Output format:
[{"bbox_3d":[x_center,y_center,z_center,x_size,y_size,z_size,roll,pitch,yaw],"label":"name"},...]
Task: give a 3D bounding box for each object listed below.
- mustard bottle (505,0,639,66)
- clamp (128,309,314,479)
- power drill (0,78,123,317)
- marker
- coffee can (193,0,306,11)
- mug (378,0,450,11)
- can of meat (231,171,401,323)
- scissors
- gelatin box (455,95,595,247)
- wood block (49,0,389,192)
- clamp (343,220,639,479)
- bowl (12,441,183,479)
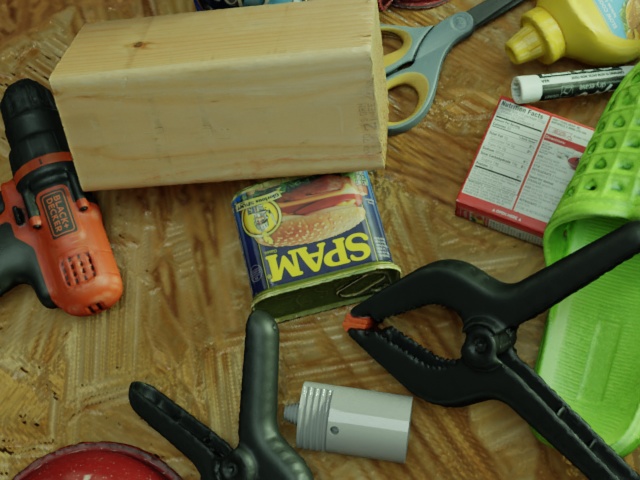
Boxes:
[{"bbox_3d":[0.217,-0.179,0.761,0.191,0.058,0.096,-30,86,-5],"label":"mustard bottle"},{"bbox_3d":[-0.058,0.142,0.682,0.120,0.039,0.171,-24,75,30],"label":"clamp"},{"bbox_3d":[-0.247,-0.009,0.747,0.187,0.057,0.184,-22,71,-2],"label":"power drill"},{"bbox_3d":[0.193,-0.111,0.747,0.121,0.020,0.020,-8,70,-13],"label":"marker"},{"bbox_3d":[-0.050,-0.207,0.752,0.103,0.140,0.103,-2,71,4],"label":"coffee can"},{"bbox_3d":[0.065,-0.220,0.777,0.093,0.081,0.117,31,76,14],"label":"mug"},{"bbox_3d":[-0.005,0.001,0.722,0.102,0.057,0.084,-14,68,0],"label":"can of meat"},{"bbox_3d":[0.101,-0.137,0.781,0.201,0.016,0.096,-15,72,0],"label":"scissors"},{"bbox_3d":[0.143,-0.047,0.739,0.073,0.030,0.089,21,74,13],"label":"gelatin box"},{"bbox_3d":[-0.061,-0.099,0.718,0.206,0.090,0.090,-3,35,9],"label":"wood block"},{"bbox_3d":[0.111,0.073,0.663,0.210,0.036,0.164,-2,93,33],"label":"clamp"},{"bbox_3d":[-0.150,0.203,0.667,0.162,0.055,0.162,-2,71,4],"label":"bowl"}]
